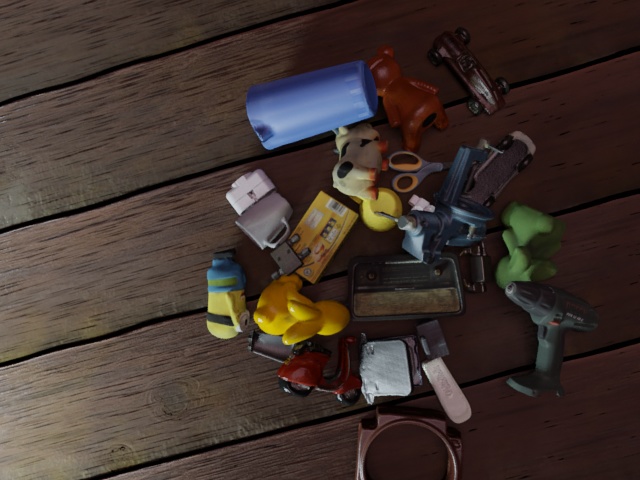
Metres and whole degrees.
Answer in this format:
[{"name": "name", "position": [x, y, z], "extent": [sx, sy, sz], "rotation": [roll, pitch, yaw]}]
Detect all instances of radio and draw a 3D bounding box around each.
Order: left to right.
[{"name": "radio", "position": [0.169, 0.091, 1.081], "extent": [0.230, 0.073, 0.131], "rotation": [-4, 85, 4]}]

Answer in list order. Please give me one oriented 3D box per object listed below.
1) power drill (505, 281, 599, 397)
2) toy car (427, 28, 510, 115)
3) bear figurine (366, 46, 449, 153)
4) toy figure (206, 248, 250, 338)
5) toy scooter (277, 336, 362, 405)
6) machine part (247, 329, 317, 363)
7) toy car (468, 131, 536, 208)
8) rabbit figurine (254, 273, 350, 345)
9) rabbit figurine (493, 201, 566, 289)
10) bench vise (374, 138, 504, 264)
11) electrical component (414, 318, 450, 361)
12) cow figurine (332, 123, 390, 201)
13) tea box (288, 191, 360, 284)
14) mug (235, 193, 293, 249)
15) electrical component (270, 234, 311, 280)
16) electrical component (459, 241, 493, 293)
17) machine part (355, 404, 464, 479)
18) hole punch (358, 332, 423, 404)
[{"name": "power drill", "position": [0.419, 0.186, 1.020], "extent": [0.232, 0.086, 0.207], "rotation": [9, 90, -26]}, {"name": "toy car", "position": [0.312, -0.352, 1.122], "extent": [0.089, 0.053, 0.202], "rotation": [-35, 82, -2]}, {"name": "bear figurine", "position": [0.161, -0.293, 1.111], "extent": [0.120, 0.131, 0.196], "rotation": [-42, 65, -1]}, {"name": "toy figure", "position": [-0.194, 0.111, 1.107], "extent": [0.089, 0.082, 0.180], "rotation": [-8, 92, 23]}, {"name": "toy scooter", "position": [0.010, 0.248, 1.068], "extent": [0.184, 0.075, 0.135], "rotation": [16, 89, -19]}, {"name": "machine part", "position": [-0.083, 0.225, 1.106], "extent": [0.139, 0.039, 0.084], "rotation": [19, 91, -2]}, {"name": "toy car", "position": [0.356, -0.134, 1.097], "extent": [0.073, 0.056, 0.201], "rotation": [42, 91, 0]}, {"name": "rabbit figurine", "position": [-0.030, 0.137, 1.038], "extent": [0.173, 0.162, 0.121], "rotation": [10, 94, 14]}, {"name": "rabbit figurine", "position": [0.406, 0.028, 1.044], "extent": [0.121, 0.159, 0.170], "rotation": [23, 103, -3]}, {"name": "bench vise", "position": [0.245, -0.077, 0.998], "extent": [0.223, 0.129, 0.240], "rotation": [9, 111, -26]}, {"name": "electrical component", "position": [0.218, 0.192, 1.047], "extent": [0.048, 0.119, 0.075], "rotation": [-20, 81, 3]}, {"name": "cow figurine", "position": [0.073, -0.166, 1.078], "extent": [0.127, 0.085, 0.195], "rotation": [7, 47, 14]}, {"name": "tea box", "position": [-0.002, -0.003, 1.106], "extent": [0.098, 0.068, 0.169], "rotation": [35, 90, 8]}, {"name": "mug", "position": [-0.103, -0.040, 1.105], "extent": [0.107, 0.080, 0.110], "rotation": [-47, 53, -9]}, {"name": "electrical component", "position": [-0.067, 0.035, 1.063], "extent": [0.094, 0.021, 0.063], "rotation": [-40, 82, 4]}, {"name": "electrical component", "position": [0.313, 0.055, 1.077], "extent": [0.045, 0.078, 0.102], "rotation": [-7, 90, 32]}, {"name": "machine part", "position": [0.171, 0.432, 1.046], "extent": [0.201, 0.087, 0.201], "rotation": [5, 87, 5]}, {"name": "hole punch", "position": [0.142, 0.248, 1.074], "extent": [0.116, 0.092, 0.142], "rotation": [-9, 87, 31]}]
